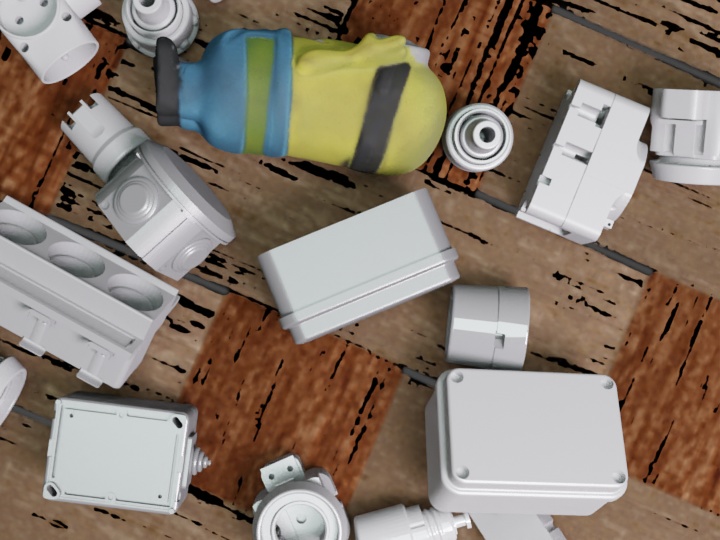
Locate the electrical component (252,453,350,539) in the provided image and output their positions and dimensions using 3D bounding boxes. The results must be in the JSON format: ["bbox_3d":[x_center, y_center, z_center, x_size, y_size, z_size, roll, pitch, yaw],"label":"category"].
[{"bbox_3d":[-0.037,0.157,0.670,0.058,0.057,0.078,-23,90,-2],"label":"electrical component"}]

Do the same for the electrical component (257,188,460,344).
[{"bbox_3d":[0.000,0.000,0.664,0.113,0.078,0.057,-22,87,-2],"label":"electrical component"}]

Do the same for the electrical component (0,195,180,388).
[{"bbox_3d":[-0.184,0.016,0.663,0.121,0.078,0.063,29,117,-1],"label":"electrical component"}]

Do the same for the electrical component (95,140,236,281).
[{"bbox_3d":[-0.119,-0.037,0.662,0.051,0.080,0.080,-41,90,4],"label":"electrical component"}]

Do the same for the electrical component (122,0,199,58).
[{"bbox_3d":[-0.128,-0.161,0.672,0.048,0.062,0.048,0,89,-1],"label":"electrical component"}]

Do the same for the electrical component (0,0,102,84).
[{"bbox_3d":[-0.191,-0.172,0.679,0.079,0.044,0.077,-37,90,-2],"label":"electrical component"}]

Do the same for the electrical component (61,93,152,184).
[{"bbox_3d":[-0.161,-0.084,0.682,0.040,0.040,0.046,-44,84,-2],"label":"electrical component"}]

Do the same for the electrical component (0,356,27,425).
[{"bbox_3d":[-0.246,0.070,0.667,0.057,0.058,0.078,29,81,0],"label":"electrical component"}]

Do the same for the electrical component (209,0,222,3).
[{"bbox_3d":[-0.098,-0.205,0.678,0.047,0.055,0.055,33,88,3],"label":"electrical component"}]

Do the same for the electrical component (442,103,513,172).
[{"bbox_3d":[0.075,-0.083,0.674,0.043,0.062,0.043,0,94,-2],"label":"electrical component"}]

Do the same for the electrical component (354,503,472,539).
[{"bbox_3d":[0.031,0.167,0.680,0.078,0.040,0.040,-15,89,-2],"label":"electrical component"}]

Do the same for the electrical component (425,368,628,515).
[{"bbox_3d":[0.100,0.105,0.656,0.113,0.057,0.078,3,62,-8],"label":"electrical component"}]

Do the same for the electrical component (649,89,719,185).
[{"bbox_3d":[0.213,-0.084,0.676,0.058,0.078,0.057,11,103,37],"label":"electrical component"}]

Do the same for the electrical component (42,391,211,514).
[{"bbox_3d":[-0.139,0.112,0.667,0.096,0.061,0.061,7,88,-1],"label":"electrical component"}]

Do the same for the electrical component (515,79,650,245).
[{"bbox_3d":[0.144,-0.065,0.682,0.056,0.050,0.089,22,88,-1],"label":"electrical component"}]

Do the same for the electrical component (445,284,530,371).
[{"bbox_3d":[0.079,0.036,0.678,0.047,0.055,0.055,6,89,2],"label":"electrical component"}]
